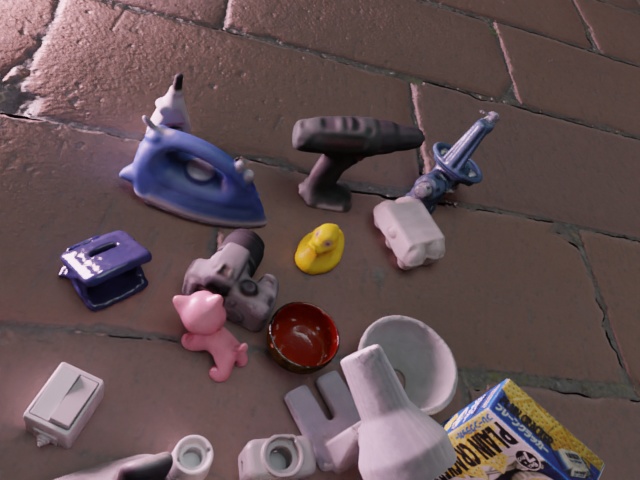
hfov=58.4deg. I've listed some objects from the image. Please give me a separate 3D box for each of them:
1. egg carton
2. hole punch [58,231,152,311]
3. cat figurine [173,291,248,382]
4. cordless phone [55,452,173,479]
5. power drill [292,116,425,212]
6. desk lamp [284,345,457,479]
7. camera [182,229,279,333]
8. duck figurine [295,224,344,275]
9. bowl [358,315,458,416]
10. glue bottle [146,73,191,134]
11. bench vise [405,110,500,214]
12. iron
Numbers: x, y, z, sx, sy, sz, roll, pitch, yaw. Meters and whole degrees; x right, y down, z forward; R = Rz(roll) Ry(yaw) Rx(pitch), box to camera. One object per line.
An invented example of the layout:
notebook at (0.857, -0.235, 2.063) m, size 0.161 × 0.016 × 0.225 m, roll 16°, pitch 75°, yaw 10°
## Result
egg carton at (0.168, -0.015, 1.095) m, size 0.107 × 0.069 × 0.150 m, roll -13°, pitch 61°, yaw -30°
hole punch at (-0.316, 0.033, 0.840) m, size 0.109 × 0.091 × 0.101 m, roll -29°, pitch 70°, yaw -36°
cat figurine at (-0.153, 0.126, 0.821) m, size 0.127 × 0.117 × 0.067 m, roll 41°, pitch 50°, yaw 10°
cordless phone at (-0.235, 0.273, 0.631) m, size 0.148 × 0.185 × 0.094 m, roll -11°, pitch 60°, yaw -29°
power drill at (0.050, -0.146, 1.052) m, size 0.230 × 0.208 × 0.075 m, roll 7°, pitch 53°, yaw -18°
desk lamp at (0.060, 0.243, 0.760) m, size 0.118 × 0.213 × 0.203 m, roll -19°, pitch 64°, yaw -33°
camera at (-0.123, 0.049, 0.903) m, size 0.143 × 0.100 × 0.137 m, roll 27°, pitch 49°, yaw -2°
duck figurine at (0.009, 0.004, 1.003) m, size 0.077 × 0.086 × 0.105 m, roll 44°, pitch 51°, yaw 13°
bowl at (0.127, 0.208, 0.905) m, size 0.168 × 0.074 × 0.167 m, roll 12°, pitch 51°, yaw -15°
glue bottle at (-0.259, -0.222, 1.002) m, size 0.078 × 0.173 × 0.037 m, roll -16°, pitch 62°, yaw -31°
bench vise at (0.274, -0.146, 1.139) m, size 0.121 × 0.219 × 0.208 m, roll 30°, pitch 49°, yaw 1°
iron at (-0.195, -0.115, 0.969) m, size 0.258 × 0.141 × 0.118 m, roll 21°, pitch 50°, yaw -7°
